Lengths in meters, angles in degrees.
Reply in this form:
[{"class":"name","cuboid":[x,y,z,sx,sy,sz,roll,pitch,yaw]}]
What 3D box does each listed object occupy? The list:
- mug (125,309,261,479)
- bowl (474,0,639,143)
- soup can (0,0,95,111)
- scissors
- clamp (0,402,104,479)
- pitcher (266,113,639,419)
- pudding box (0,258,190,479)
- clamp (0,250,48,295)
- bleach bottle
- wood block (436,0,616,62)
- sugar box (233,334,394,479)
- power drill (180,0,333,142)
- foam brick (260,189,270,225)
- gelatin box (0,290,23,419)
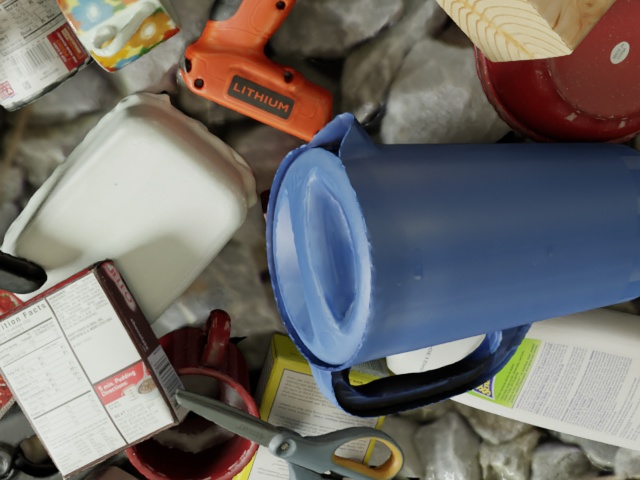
[{"class":"mug","cuboid":[-0.085,0.102,0.738,0.093,0.081,0.117,13,108,-10]},{"class":"bowl","cuboid":[0.186,-0.129,0.698,0.162,0.055,0.162,-2,110,-5]},{"class":"soup can","cuboid":[-0.191,-0.138,0.648,0.068,0.068,0.102,-29,111,5]},{"class":"scissors","cuboid":[-0.028,0.153,0.718,0.201,0.016,0.096,15,109,-35]},{"class":"clamp","cuboid":[-0.234,0.166,0.768,0.171,0.039,0.120,2,107,-4]},{"class":"pitcher","cuboid":[0.097,0.010,0.670,0.242,0.145,0.149,-6,151,-26]},{"class":"pudding box","cuboid":[-0.147,0.081,0.671,0.090,0.039,0.113,-27,94,11]},{"class":"clamp","cuboid":[-0.277,-0.033,0.624,0.210,0.036,0.164,-6,113,-7]},{"class":"bleach bottle","cuboid":[0.152,0.080,0.767,0.250,0.068,0.103,16,107,-9]},{"class":"wood block","cuboid":[0.156,-0.209,0.613,0.090,0.090,0.206,44,80,-19]},{"class":"sugar box","cuboid":[-0.015,0.163,0.788,0.093,0.048,0.176,15,111,-11]},{"class":"power drill","cuboid":[0.006,-0.160,0.668,0.184,0.057,0.188,21,103,-9]},{"class":"foam brick","cuboid":[-0.005,0.001,0.727,0.053,0.051,0.078,-16,110,1]},{"class":"gelatin box","cuboid":[-0.225,0.066,0.708,0.089,0.030,0.073,39,70,2]}]
